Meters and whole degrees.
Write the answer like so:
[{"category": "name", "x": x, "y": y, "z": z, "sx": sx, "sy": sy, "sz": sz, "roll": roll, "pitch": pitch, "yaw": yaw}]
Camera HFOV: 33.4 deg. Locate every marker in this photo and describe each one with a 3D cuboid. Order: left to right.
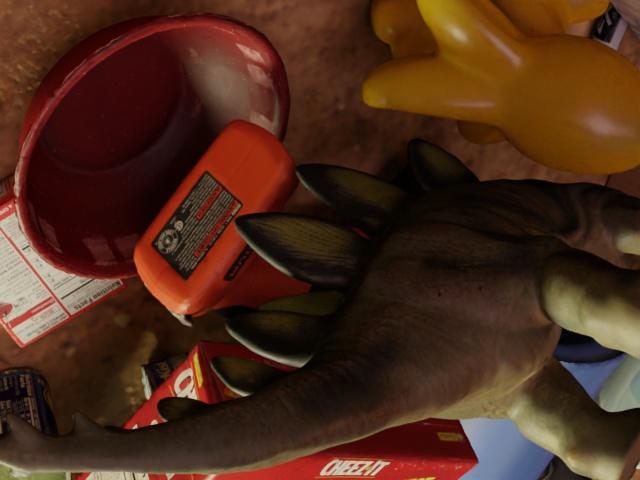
[{"category": "marker", "x": 0.186, "y": -0.142, "z": 0.663, "sx": 0.020, "sy": 0.020, "sz": 0.121, "roll": 8, "pitch": 116, "yaw": -26}]

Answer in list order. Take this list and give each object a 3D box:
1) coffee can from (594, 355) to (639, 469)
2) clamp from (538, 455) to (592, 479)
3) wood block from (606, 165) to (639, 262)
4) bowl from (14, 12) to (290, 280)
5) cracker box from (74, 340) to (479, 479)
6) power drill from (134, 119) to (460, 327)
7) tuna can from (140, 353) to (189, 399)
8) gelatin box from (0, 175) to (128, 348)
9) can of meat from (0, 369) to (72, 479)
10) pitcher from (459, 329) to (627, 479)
[{"category": "coffee can", "x": 0.260, "y": 0.111, "z": 0.688, "sx": 0.140, "sy": 0.103, "sz": 0.103, "roll": 19, "pitch": 111, "yaw": -23}, {"category": "clamp", "x": 0.154, "y": 0.177, "z": 0.834, "sx": 0.164, "sy": 0.036, "sz": 0.210, "roll": -17, "pitch": 121, "yaw": -4}, {"category": "wood block", "x": 0.276, "y": 0.003, "z": 0.673, "sx": 0.090, "sy": 0.206, "sz": 0.091, "roll": 8, "pitch": 116, "yaw": -26}, {"category": "bowl", "x": -0.096, "y": -0.058, "z": 0.563, "sx": 0.161, "sy": 0.055, "sz": 0.162, "roll": -28, "pitch": 142, "yaw": -24}, {"category": "cracker box", "x": -0.047, "y": 0.144, "z": 0.584, "sx": 0.163, "sy": 0.072, "sz": 0.214, "roll": 11, "pitch": 134, "yaw": -39}, {"category": "power drill", "x": -0.004, "y": 0.001, "z": 0.619, "sx": 0.184, "sy": 0.057, "sz": 0.187, "roll": -54, "pitch": 144, "yaw": 4}, {"category": "tuna can", "x": -0.086, "y": 0.115, "z": 0.672, "sx": 0.033, "sy": 0.086, "sz": 0.086, "roll": -15, "pitch": 124, "yaw": -15}, {"category": "gelatin box", "x": -0.164, "y": 0.009, "z": 0.610, "sx": 0.073, "sy": 0.030, "sz": 0.089, "roll": -32, "pitch": 125, "yaw": -3}, {"category": "can of meat", "x": -0.183, "y": 0.141, "z": 0.649, "sx": 0.057, "sy": 0.084, "sz": 0.102, "roll": -8, "pitch": 122, "yaw": -18}, {"category": "pitcher", "x": 0.104, "y": 0.112, "z": 0.704, "sx": 0.149, "sy": 0.145, "sz": 0.243, "roll": 14, "pitch": 126, "yaw": -7}]
